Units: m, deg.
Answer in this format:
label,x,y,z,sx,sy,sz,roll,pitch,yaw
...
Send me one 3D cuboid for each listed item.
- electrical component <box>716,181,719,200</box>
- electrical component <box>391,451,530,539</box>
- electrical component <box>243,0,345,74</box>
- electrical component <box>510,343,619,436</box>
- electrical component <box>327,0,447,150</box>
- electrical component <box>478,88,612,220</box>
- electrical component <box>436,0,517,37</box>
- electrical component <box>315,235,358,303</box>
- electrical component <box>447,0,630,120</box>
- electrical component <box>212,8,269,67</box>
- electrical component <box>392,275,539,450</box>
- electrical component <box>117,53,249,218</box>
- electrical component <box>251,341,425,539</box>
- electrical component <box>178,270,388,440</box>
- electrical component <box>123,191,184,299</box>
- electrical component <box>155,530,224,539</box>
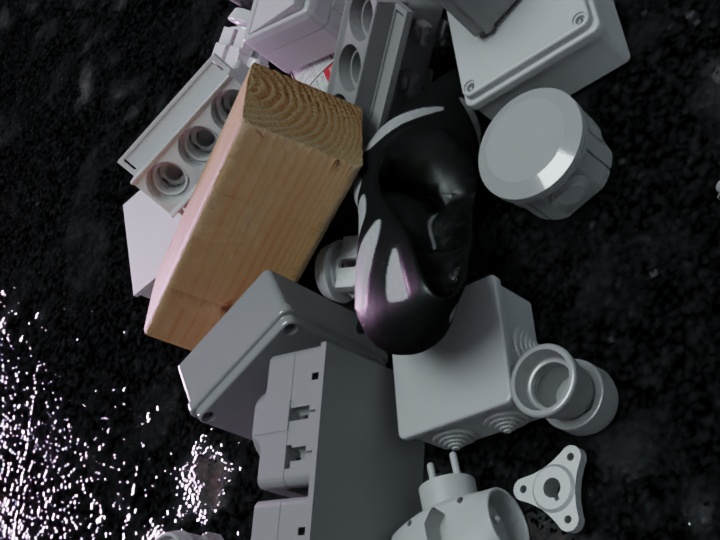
label,x,y,z,sx,sy,sz,roll,pitch,yaw
electrical component,0.239,-0.039,0.600,0.081,0.042,0.063,-50,41,13
electrical component,0.059,0.154,0.675,0.077,0.043,0.079,-32,51,29
electrical component,-0.054,-0.212,0.895,0.096,0.061,0.061,-13,57,43
electrical component,0.123,0.073,0.644,0.045,0.055,0.045,-21,57,36
electrical component,0.017,-0.154,0.820,0.078,0.063,0.121,51,137,45
electrical component,0.124,-0.077,0.720,0.080,0.051,0.080,-21,57,36
electrical component,0.049,-0.229,0.740,0.056,0.109,0.108,-46,45,14
electrical component,0.000,0.000,0.807,0.055,0.048,0.066,-4,67,35
electrical component,0.123,-0.173,0.765,0.109,0.056,0.108,-29,52,31
electrical component,-0.107,-0.213,1.015,0.066,0.048,0.055,24,95,47
electrical component,0.071,0.063,0.704,0.100,0.048,0.099,-25,54,33
electrical component,-0.125,-0.108,0.869,0.121,0.079,0.063,-43,17,20
electrical component,-0.016,0.154,0.701,0.060,0.105,0.186,-15,60,39
electrical component,-0.055,0.070,0.779,0.108,0.109,0.056,-47,42,17
electrical component,-0.120,-0.058,0.938,0.186,0.060,0.105,-36,49,26
electrical component,-0.127,0.223,0.810,0.048,0.055,0.066,-53,44,10
